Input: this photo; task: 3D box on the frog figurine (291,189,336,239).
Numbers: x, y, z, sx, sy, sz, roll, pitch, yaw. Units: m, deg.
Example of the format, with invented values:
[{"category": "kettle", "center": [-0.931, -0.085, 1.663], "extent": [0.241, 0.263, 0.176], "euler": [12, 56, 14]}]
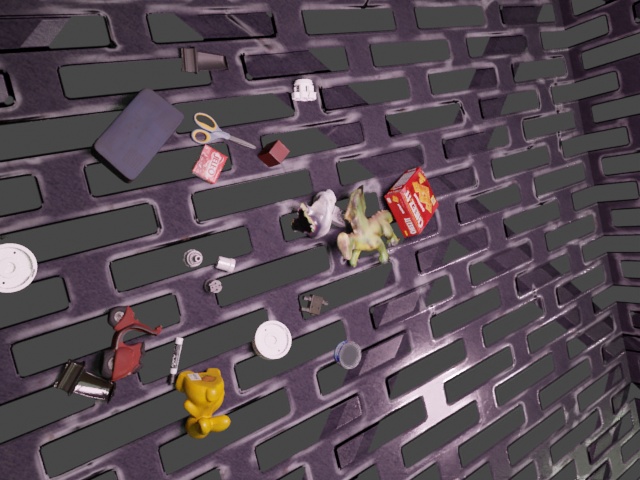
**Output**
[{"category": "frog figurine", "center": [0.005, -0.080, 1.586], "extent": [0.161, 0.124, 0.134], "euler": [-28, 136, -38]}]

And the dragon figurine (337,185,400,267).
[{"category": "dragon figurine", "center": [0.160, -0.065, 1.639], "extent": [0.419, 0.122, 0.237], "euler": [-57, 139, -39]}]
